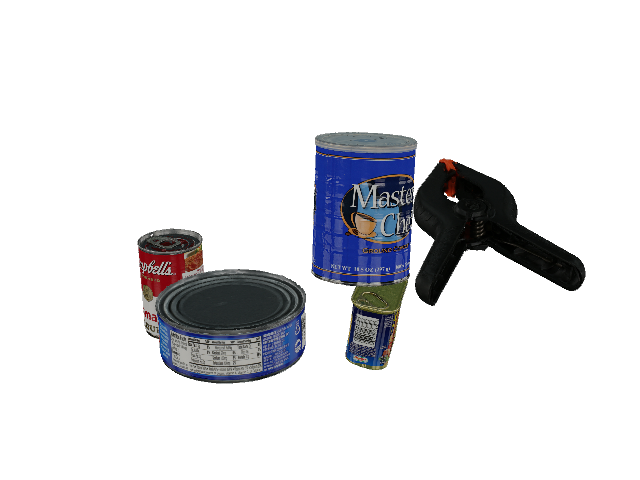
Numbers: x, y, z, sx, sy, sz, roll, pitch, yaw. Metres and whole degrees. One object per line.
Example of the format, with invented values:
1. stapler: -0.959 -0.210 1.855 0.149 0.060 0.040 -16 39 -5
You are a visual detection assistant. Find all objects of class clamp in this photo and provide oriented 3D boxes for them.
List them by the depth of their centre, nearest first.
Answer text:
1. clamp: 0.125 -0.009 0.799 0.120 0.039 0.171 4 36 -3

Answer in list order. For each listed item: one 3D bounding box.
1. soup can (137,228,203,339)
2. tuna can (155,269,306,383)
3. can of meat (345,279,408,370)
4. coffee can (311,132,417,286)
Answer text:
1. soup can: -0.157 0.046 1.135 0.068 0.102 0.068 -1 21 0
2. tuna can: -0.050 0.048 0.611 0.086 0.034 0.086 -1 21 0
3. can of meat: 0.066 0.094 1.275 0.057 0.084 0.102 12 26 8
4. coffee can: 0.043 -0.034 1.084 0.103 0.140 0.103 2 13 -1
